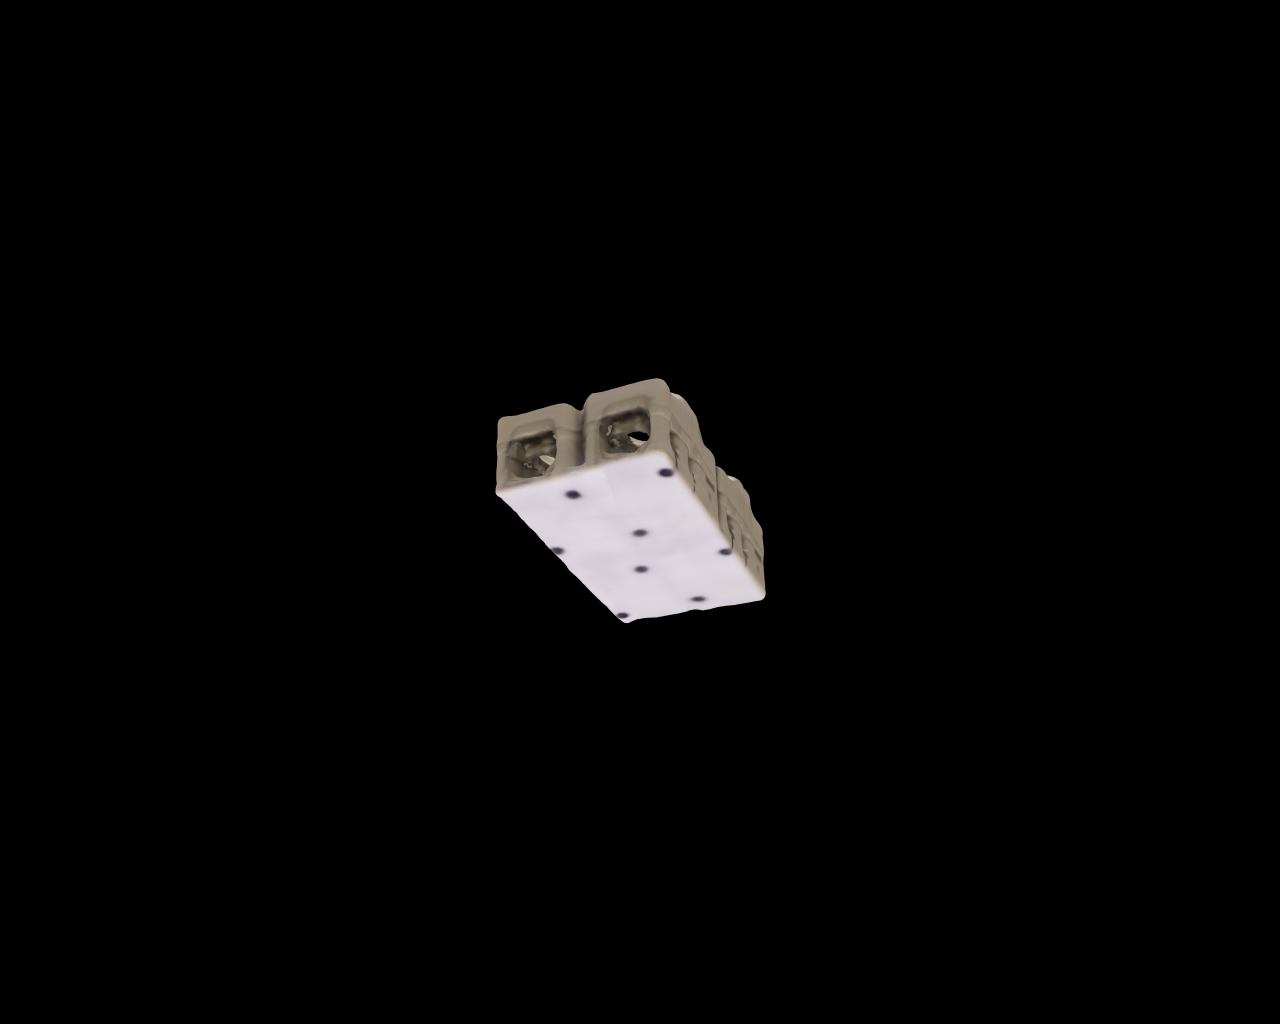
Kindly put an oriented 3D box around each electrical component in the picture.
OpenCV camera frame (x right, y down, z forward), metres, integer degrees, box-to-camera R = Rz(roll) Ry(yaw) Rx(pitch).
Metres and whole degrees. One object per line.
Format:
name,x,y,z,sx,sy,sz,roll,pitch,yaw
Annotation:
electrical component,0.001,-0.003,0.650,0.105,0.060,0.186,-12,-33,19
